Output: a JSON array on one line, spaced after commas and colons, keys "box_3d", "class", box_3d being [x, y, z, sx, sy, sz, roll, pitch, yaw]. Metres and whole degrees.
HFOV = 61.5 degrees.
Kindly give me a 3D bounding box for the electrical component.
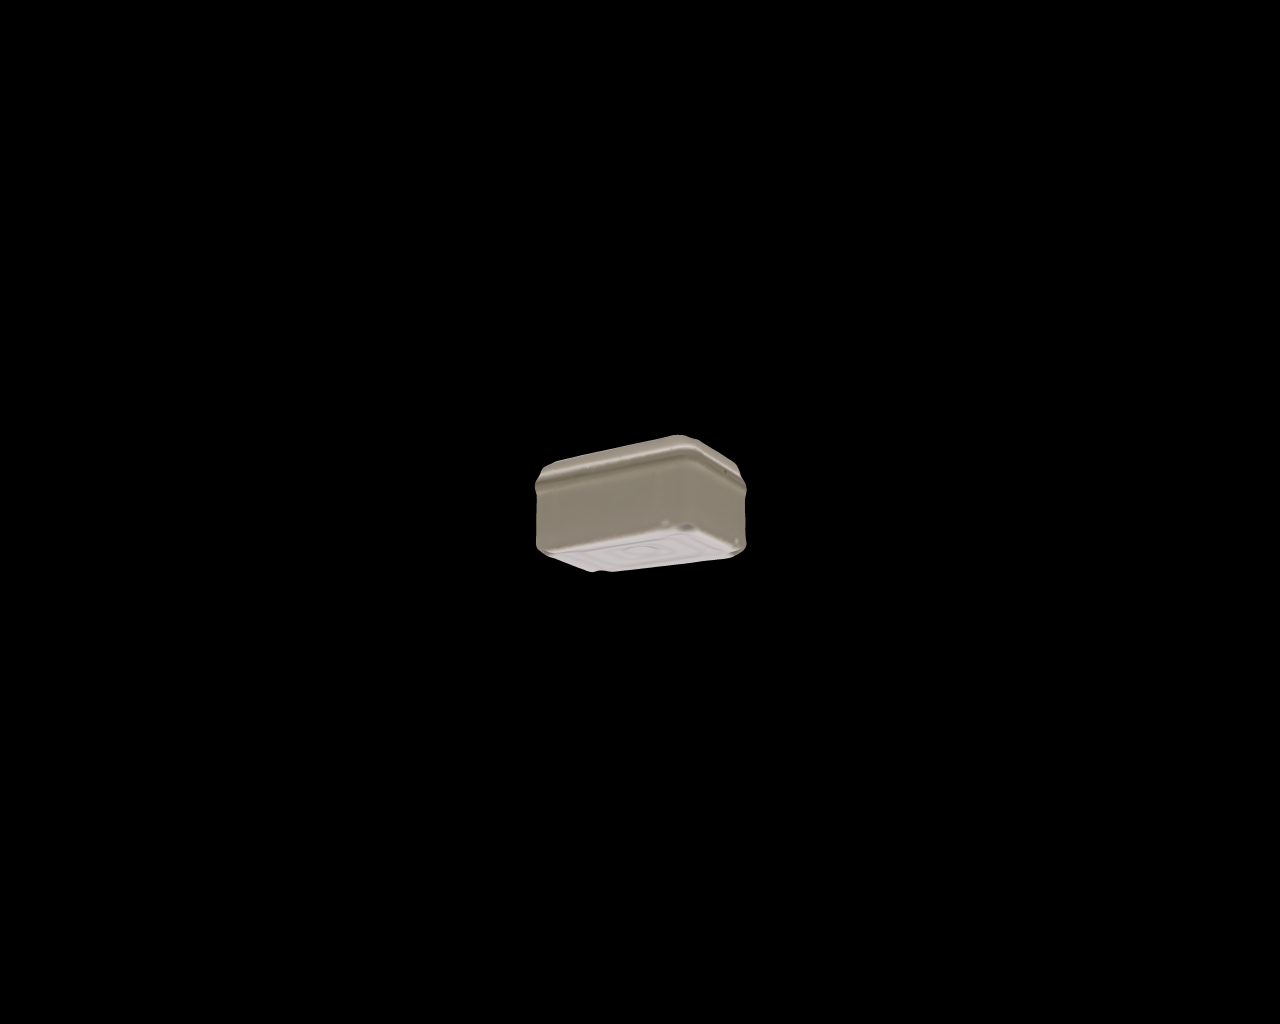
[{"box_3d": [0.001, -0.003, 0.650, 0.113, 0.057, 0.078, -9, -19, 29], "class": "electrical component"}]
